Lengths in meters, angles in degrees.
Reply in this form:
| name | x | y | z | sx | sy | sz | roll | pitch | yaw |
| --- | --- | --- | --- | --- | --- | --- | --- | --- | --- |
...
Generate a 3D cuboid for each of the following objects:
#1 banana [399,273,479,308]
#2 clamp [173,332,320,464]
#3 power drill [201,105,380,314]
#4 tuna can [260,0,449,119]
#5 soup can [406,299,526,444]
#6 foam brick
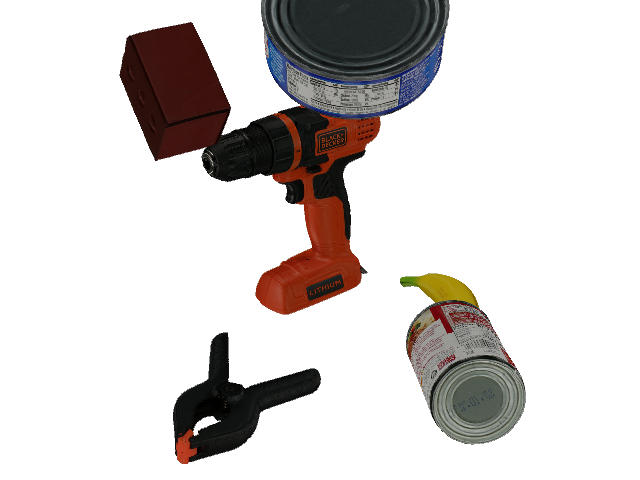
| name | x | y | z | sx | sy | sz | roll | pitch | yaw |
| --- | --- | --- | --- | --- | --- | --- | --- | --- | --- |
| banana | 0.133 | 0.087 | 1.093 | 0.070 | 0.037 | 0.198 | -29 | 29 | 10 |
| clamp | -0.093 | 0.147 | 1.019 | 0.120 | 0.039 | 0.171 | 20 | 32 | 30 |
| power drill | -0.023 | -0.029 | 0.977 | 0.184 | 0.188 | 0.057 | -19 | 33 | -32 |
| tuna can | 0.016 | -0.099 | 0.496 | 0.086 | 0.086 | 0.034 | 0 | -30 | 1 |
| soup can | 0.103 | 0.092 | 0.766 | 0.068 | 0.068 | 0.102 | 0 | 19 | -5 |
| foam brick | -0.105 | -0.108 | 0.766 | 0.051 | 0.078 | 0.053 | -17 | -18 | -23 |
